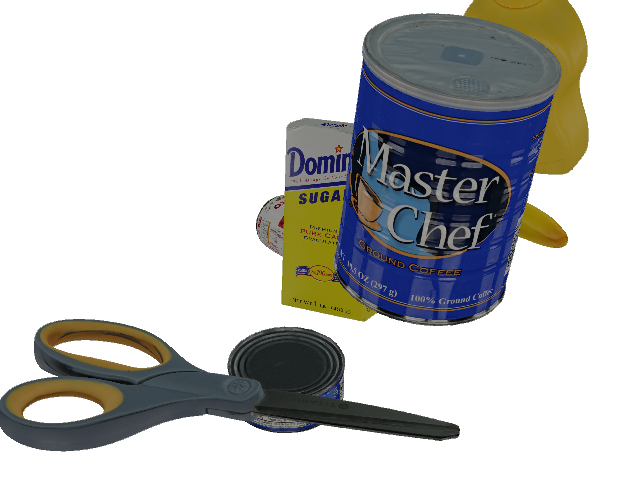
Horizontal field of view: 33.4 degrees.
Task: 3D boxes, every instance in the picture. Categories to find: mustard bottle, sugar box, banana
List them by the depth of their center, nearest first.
[{"bbox_3d":[0.152,-0.137,0.800,0.096,0.058,0.191,27,-29,31],"label":"mustard bottle"},{"bbox_3d":[0.013,-0.020,0.988,0.093,0.176,0.048,9,19,26],"label":"sugar box"},{"bbox_3d":[0.166,-0.027,1.115,0.198,0.037,0.069,11,38,23],"label":"banana"}]

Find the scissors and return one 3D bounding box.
[{"bbox_3d":[-0.051,0.076,0.458,0.202,0.016,0.096,15,31,24],"label":"scissors"}]

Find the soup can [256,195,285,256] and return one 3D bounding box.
[{"bbox_3d":[-0.021,-0.007,1.201,0.068,0.068,0.102,0,16,-31],"label":"soup can"}]

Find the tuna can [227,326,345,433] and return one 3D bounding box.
[{"bbox_3d":[-0.025,0.102,0.783,0.086,0.034,0.086,-1,32,0],"label":"tuna can"}]

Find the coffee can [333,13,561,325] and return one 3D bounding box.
[{"bbox_3d":[0.065,-0.039,0.586,0.102,0.140,0.103,5,34,-4],"label":"coffee can"}]
